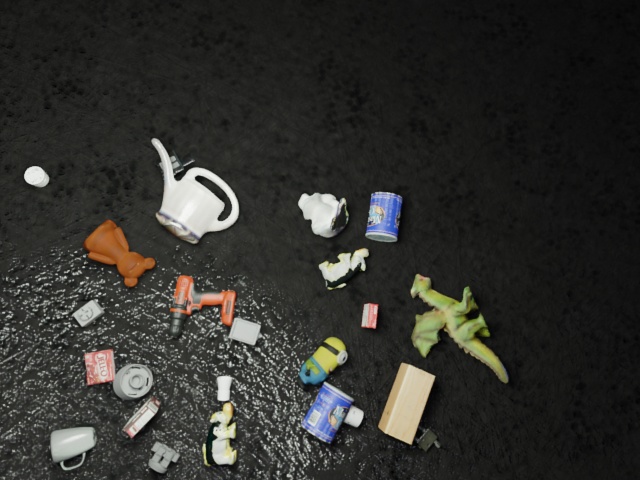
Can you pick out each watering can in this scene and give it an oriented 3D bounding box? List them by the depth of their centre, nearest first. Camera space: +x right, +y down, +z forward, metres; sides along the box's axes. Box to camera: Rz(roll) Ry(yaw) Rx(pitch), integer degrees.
[{"bbox_3d":[-0.418,-0.134,1.576,0.345,0.103,0.226,37,76,-13],"label":"watering can"}]

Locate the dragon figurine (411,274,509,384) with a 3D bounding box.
[{"bbox_3d":[0.411,0.292,1.632,0.242,0.121,0.413,-22,80,6],"label":"dragon figurine"}]

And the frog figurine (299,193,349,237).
[{"bbox_3d":[0.005,-0.083,1.652,0.160,0.122,0.138,13,86,32],"label":"frog figurine"}]
